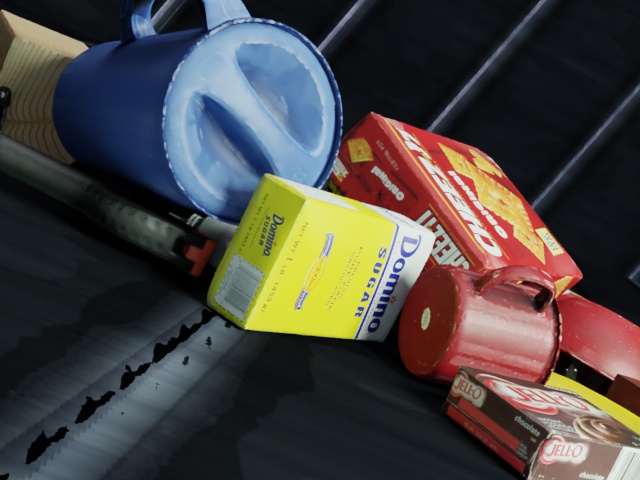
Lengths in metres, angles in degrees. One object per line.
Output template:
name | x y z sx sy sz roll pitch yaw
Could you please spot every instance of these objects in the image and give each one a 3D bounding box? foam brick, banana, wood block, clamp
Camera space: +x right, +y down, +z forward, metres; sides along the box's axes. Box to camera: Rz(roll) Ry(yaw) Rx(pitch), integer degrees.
foam brick | 0.253 0.141 0.805 0.078 0.053 0.051 19 10 -31
banana | 0.198 0.133 0.753 0.069 0.037 0.198 21 9 -35
wood block | -0.259 -0.142 0.975 0.090 0.090 0.206 21 10 -25
clamp | -0.151 -0.027 0.731 0.172 0.039 0.120 26 7 29

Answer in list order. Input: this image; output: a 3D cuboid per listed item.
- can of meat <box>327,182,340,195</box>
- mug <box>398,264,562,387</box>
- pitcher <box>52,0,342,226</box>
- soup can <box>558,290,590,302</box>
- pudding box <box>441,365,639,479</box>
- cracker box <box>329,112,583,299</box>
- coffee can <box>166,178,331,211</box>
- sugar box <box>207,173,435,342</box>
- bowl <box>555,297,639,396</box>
can of meat | 0.037 -0.019 1.078 0.102 0.084 0.057 32 11 41
mug | 0.114 0.057 0.739 0.081 0.117 0.093 16 47 -24
pitcher | -0.105 -0.100 0.769 0.144 0.149 0.243 28 -8 -34
soup can | 0.250 0.086 1.105 0.068 0.068 0.102 19 9 -37
pudding box | 0.146 0.120 0.668 0.113 0.039 0.090 19 10 -35
cracker box | 0.117 -0.016 0.903 0.213 0.072 0.164 8 43 -58
coffee can | -0.069 -0.074 0.908 0.102 0.103 0.141 18 -9 -38
sugar box | 0.007 0.018 0.723 0.048 0.093 0.175 33 12 34
bowl | 0.241 0.096 0.913 0.162 0.055 0.162 33 -6 3
